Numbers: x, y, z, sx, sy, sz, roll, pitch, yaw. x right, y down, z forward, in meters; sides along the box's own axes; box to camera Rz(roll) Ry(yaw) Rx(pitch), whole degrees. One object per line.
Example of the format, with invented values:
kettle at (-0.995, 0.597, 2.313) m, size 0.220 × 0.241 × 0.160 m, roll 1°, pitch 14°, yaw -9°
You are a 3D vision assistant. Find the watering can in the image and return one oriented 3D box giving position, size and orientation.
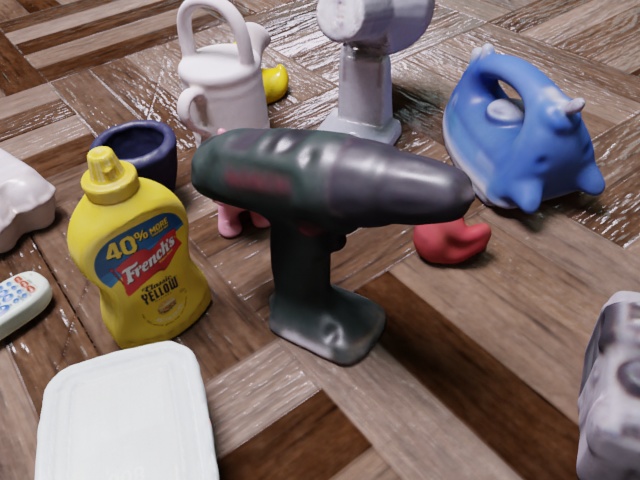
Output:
watering can at (-0.119, -0.207, 0.703) m, size 0.101 × 0.194 × 0.173 m, roll 1°, pitch 43°, yaw 6°

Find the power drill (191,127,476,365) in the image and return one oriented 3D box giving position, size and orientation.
power drill at (0.004, 0.002, 0.458) m, size 0.228 × 0.209 × 0.076 m, roll 20°, pitch 48°, yaw 25°

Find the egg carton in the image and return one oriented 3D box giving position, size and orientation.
egg carton at (-0.376, -0.049, 0.648) m, size 0.149 × 0.069 × 0.107 m, roll 26°, pitch 51°, yaw 29°

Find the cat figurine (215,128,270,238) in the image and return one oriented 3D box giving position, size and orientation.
cat figurine at (-0.088, -0.070, 0.610) m, size 0.067 × 0.118 × 0.127 m, roll -15°, pitch 44°, yaw -11°

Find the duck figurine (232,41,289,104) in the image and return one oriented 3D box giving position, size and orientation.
duck figurine at (-0.099, -0.244, 0.821) m, size 0.104 × 0.086 × 0.077 m, roll -10°, pitch 43°, yaw -6°

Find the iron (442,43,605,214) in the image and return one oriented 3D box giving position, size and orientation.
iron at (0.210, -0.147, 0.649) m, size 0.119 × 0.142 × 0.257 m, roll -15°, pitch 44°, yaw -11°

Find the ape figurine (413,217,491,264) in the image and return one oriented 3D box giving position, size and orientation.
ape figurine at (0.128, -0.026, 0.563) m, size 0.076 × 0.092 × 0.077 m, roll -15°, pitch 44°, yaw -11°

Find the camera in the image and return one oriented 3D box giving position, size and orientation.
camera at (0.261, 0.108, 0.400) m, size 0.136 × 0.101 × 0.143 m, roll 13°, pitch 46°, yaw 19°

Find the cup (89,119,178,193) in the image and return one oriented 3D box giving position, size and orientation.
cup at (-0.202, -0.064, 0.629) m, size 0.091 × 0.095 × 0.118 m, roll 14°, pitch 46°, yaw 20°

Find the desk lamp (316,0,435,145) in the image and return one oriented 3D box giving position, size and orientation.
desk lamp at (0.054, -0.216, 0.684) m, size 0.117 × 0.214 × 0.203 m, roll 14°, pitch 46°, yaw 20°
